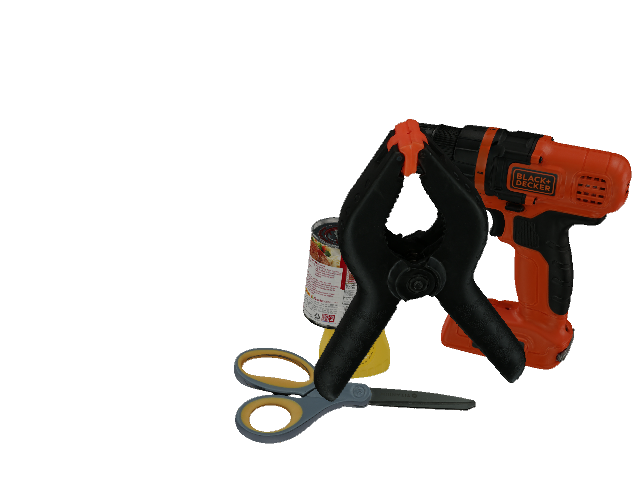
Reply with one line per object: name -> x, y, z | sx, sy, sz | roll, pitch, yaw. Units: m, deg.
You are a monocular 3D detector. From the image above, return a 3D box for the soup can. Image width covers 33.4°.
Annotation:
soup can -> 0.019, 0.036, 1.137 | 0.068, 0.102, 0.068 | 5, 28, -3

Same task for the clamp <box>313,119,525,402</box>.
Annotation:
clamp -> 0.041, 0.021, 0.575 | 0.120, 0.171, 0.039 | -16, 29, 0

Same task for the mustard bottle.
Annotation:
mustard bottle -> 0.047, 0.089, 1.436 | 0.096, 0.192, 0.058 | -3, 21, -8

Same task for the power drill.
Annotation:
power drill -> 0.140, 0.002, 0.845 | 0.185, 0.188, 0.057 | 13, 31, 21

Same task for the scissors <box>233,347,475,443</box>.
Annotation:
scissors -> 0.018, 0.140, 0.871 | 0.202, 0.096, 0.016 | 16, -39, 11
